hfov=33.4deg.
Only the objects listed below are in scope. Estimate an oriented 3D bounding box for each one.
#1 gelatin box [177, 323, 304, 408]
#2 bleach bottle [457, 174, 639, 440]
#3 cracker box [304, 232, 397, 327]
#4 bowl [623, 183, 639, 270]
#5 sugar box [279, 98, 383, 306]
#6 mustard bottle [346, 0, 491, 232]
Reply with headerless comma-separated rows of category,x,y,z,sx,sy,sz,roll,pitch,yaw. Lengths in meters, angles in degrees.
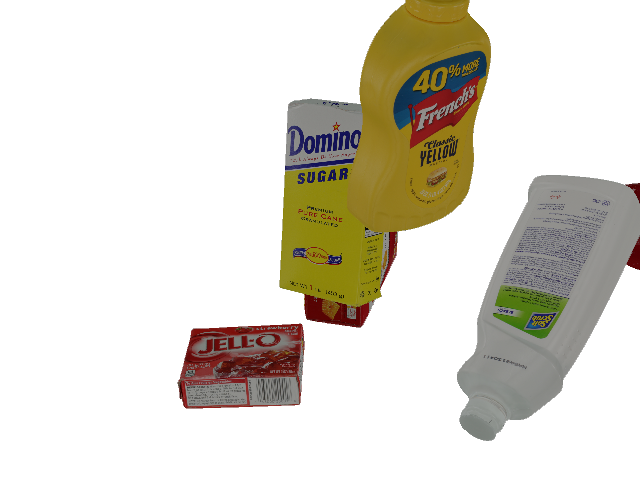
gelatin box,-0.058,0.093,0.805,0.089,0.030,0.073,-2,26,3
bleach bottle,0.170,0.052,0.851,0.103,0.068,0.250,8,47,37
cracker box,0.037,-0.022,1.204,0.072,0.164,0.213,5,22,13
bowl,0.355,-0.009,1.104,0.162,0.055,0.162,-3,23,1
sugar box,0.012,-0.036,0.967,0.093,0.176,0.048,11,17,34
mustard bottle,0.070,-0.100,0.725,0.096,0.192,0.058,-19,44,-27
